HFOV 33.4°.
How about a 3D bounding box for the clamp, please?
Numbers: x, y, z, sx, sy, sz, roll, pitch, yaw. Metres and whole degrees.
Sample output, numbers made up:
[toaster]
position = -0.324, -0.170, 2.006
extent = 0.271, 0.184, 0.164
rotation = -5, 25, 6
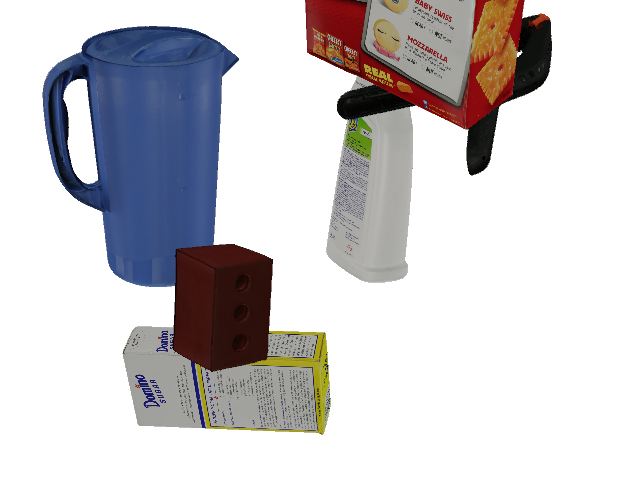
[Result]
[clamp]
position = 0.141, -0.135, 0.939
extent = 0.209, 0.036, 0.165
rotation = -33, 45, -21

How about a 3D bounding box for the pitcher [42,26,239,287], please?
[pitcher]
position = -0.170, -0.079, 1.045
extent = 0.149, 0.243, 0.144
rotation = 11, 27, 16

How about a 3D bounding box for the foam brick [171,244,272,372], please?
[foam brick]
position = -0.071, 0.046, 0.766
extent = 0.052, 0.078, 0.051
rotation = -8, 17, -39

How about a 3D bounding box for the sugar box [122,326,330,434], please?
[sugar box]
position = -0.082, 0.125, 0.958
extent = 0.176, 0.093, 0.048
rotation = 3, 36, 9

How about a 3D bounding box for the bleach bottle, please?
[bleach bottle]
position = 0.063, -0.088, 1.157
extent = 0.067, 0.251, 0.103
rotation = -6, 24, -32

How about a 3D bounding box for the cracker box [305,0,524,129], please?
[cracker box]
position = 0.068, -0.210, 0.775
extent = 0.164, 0.214, 0.072
rotation = 31, 52, 30
